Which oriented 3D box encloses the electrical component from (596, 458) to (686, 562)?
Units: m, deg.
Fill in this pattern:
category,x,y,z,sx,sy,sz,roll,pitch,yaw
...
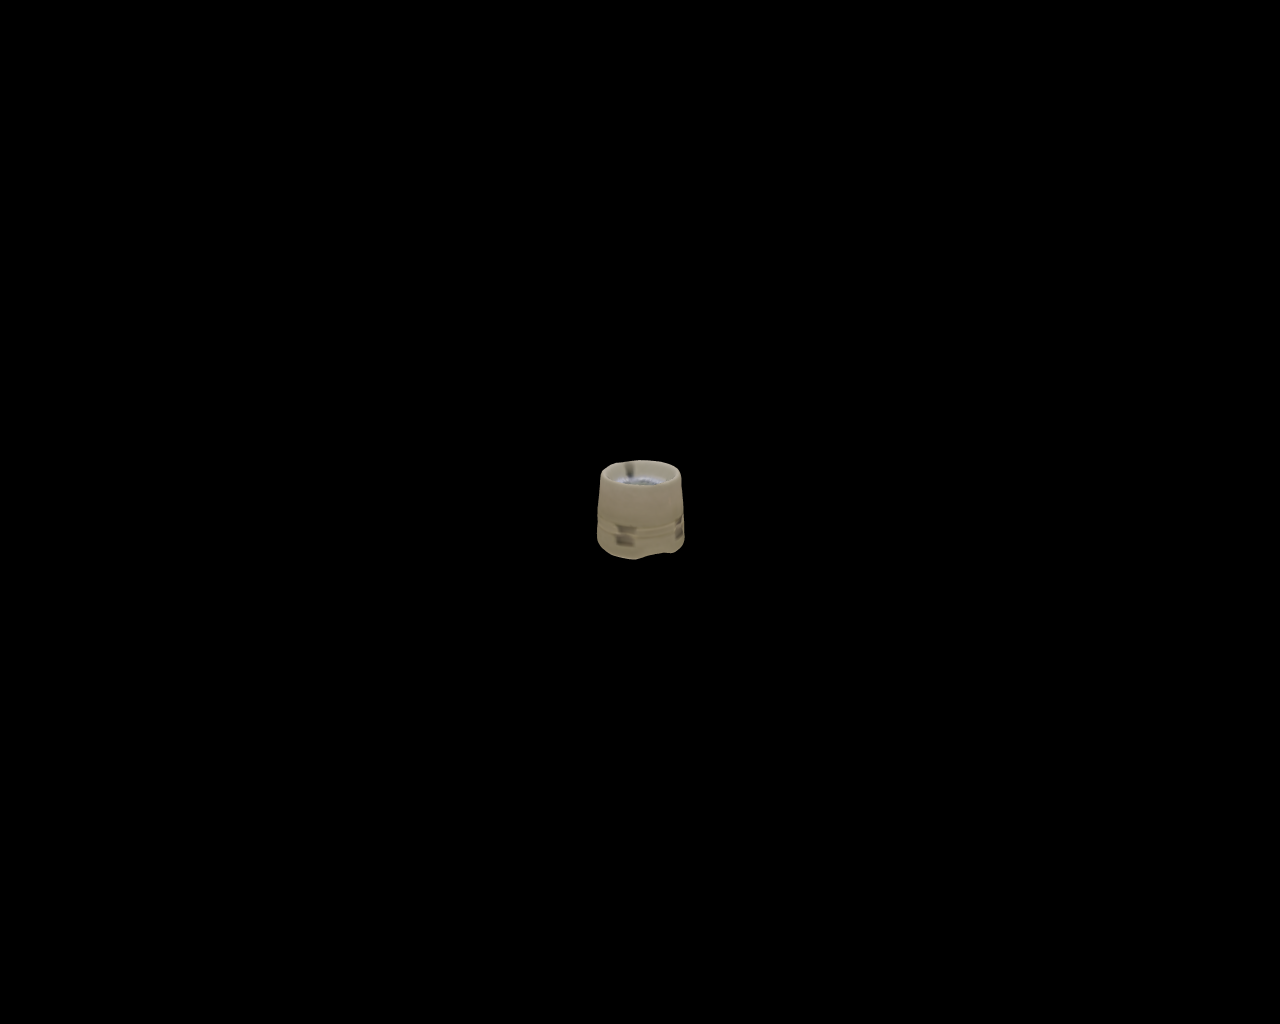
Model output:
category,x,y,z,sx,sy,sz,roll,pitch,yaw
electrical component,0.001,-0.003,0.650,0.055,0.047,0.055,0,22,0
